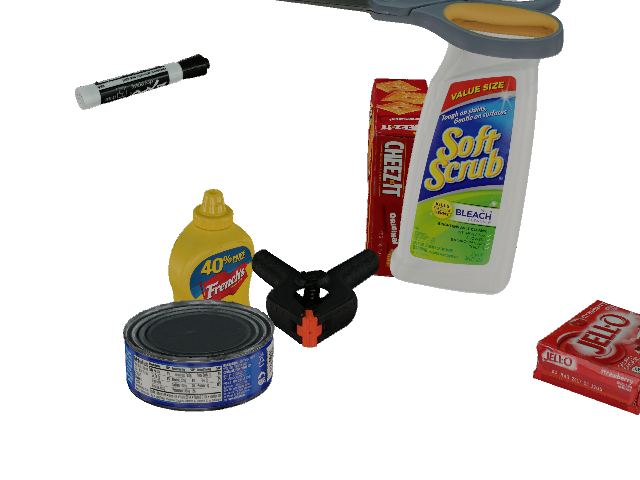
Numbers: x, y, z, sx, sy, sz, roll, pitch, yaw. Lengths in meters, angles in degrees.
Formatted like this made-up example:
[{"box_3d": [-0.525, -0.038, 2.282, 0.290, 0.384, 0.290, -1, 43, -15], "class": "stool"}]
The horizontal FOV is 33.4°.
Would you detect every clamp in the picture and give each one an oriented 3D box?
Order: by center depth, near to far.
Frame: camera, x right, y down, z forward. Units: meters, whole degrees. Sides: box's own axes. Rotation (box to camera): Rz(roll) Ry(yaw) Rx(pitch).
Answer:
[{"box_3d": [-0.016, 0.044, 0.952, 0.120, 0.039, 0.171, -3, 18, 12], "class": "clamp"}]

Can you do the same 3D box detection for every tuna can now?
[{"box_3d": [-0.069, 0.065, 0.612, 0.086, 0.034, 0.086, 1, 18, 0], "class": "tuna can"}]

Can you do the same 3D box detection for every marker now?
[{"box_3d": [-0.149, -0.136, 0.906, 0.120, 0.020, 0.020, -22, 10, -27], "class": "marker"}]

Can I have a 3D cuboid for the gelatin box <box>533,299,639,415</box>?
[{"box_3d": [0.192, 0.074, 0.695, 0.073, 0.030, 0.089, 19, 27, 36], "class": "gelatin box"}]

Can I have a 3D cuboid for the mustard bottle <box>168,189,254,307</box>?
[{"box_3d": [-0.113, 0.036, 1.115, 0.096, 0.192, 0.058, -18, 34, -35], "class": "mustard bottle"}]

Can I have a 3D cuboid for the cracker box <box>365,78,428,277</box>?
[{"box_3d": [0.088, -0.076, 1.201, 0.072, 0.164, 0.213, 2, 24, 3], "class": "cracker box"}]

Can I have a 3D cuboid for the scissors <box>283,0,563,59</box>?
[{"box_3d": [0.056, -0.148, 0.646, 0.202, 0.016, 0.096, 20, 44, 25], "class": "scissors"}]

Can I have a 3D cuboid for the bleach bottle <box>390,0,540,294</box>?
[{"box_3d": [0.115, -0.086, 0.836, 0.103, 0.251, 0.068, 9, 23, 15], "class": "bleach bottle"}]
